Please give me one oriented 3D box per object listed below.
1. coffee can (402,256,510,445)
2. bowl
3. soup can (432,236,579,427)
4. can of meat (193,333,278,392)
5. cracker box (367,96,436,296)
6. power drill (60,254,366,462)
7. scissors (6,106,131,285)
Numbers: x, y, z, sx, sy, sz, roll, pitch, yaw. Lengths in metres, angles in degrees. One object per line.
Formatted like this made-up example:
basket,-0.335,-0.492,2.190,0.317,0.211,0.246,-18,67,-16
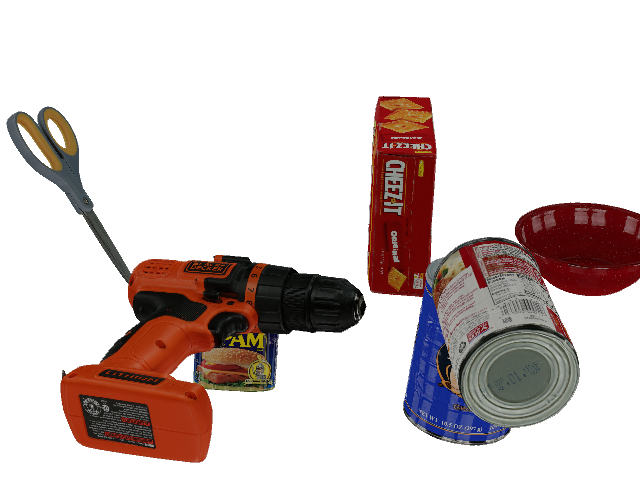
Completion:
coffee can,0.135,0.097,0.963,0.103,0.140,0.103,7,22,-3
bowl,0.292,0.015,1.164,0.162,0.055,0.162,-1,27,0
soup can,0.105,0.051,0.617,0.068,0.068,0.102,0,28,-3
can of meat,-0.098,0.128,1.245,0.102,0.084,0.057,4,13,-1
cracker box,0.091,-0.056,1.206,0.072,0.164,0.213,2,23,4
power drill,-0.077,0.074,0.740,0.185,0.057,0.187,2,27,19
scissors,-0.237,-0.053,1.066,0.016,0.201,0.096,-25,27,23
